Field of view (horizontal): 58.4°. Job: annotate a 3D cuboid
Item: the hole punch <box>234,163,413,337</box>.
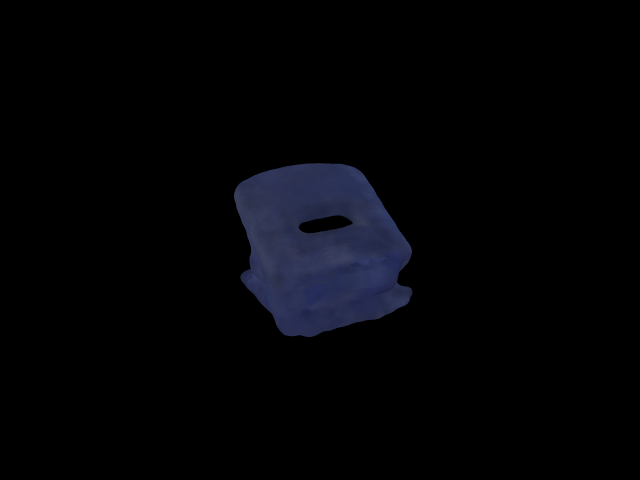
[{"bbox_3d":[0.004,0.001,0.400,0.109,0.091,0.100,-12,27,-25],"label":"hole punch"}]
